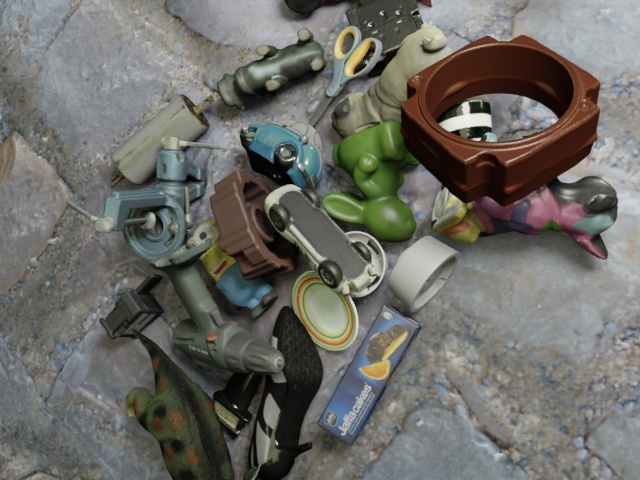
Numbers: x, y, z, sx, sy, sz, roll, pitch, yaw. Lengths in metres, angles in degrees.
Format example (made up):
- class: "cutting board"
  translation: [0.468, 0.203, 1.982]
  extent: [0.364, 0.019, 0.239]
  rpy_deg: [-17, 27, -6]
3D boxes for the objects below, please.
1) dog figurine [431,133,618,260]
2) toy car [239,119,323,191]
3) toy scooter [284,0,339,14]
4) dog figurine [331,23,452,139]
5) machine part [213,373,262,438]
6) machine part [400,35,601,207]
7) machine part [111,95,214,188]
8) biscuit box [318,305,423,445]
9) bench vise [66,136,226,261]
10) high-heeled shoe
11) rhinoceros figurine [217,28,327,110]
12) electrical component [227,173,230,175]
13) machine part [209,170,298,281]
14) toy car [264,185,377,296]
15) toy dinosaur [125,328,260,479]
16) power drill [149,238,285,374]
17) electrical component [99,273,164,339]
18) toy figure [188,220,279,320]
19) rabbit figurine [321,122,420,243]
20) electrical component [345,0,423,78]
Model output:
- class: "dog figurine"
  translation: [0.289, -0.038, 0.744]
  extent: [0.219, 0.191, 0.108]
  rpy_deg: [25, 55, -6]
- class: "toy car"
  translation: [-0.049, -0.143, 0.873]
  extent: [0.162, 0.109, 0.103]
  rpy_deg: [35, 70, 30]
- class: "toy scooter"
  translation: [0.021, -0.461, 0.907]
  extent: [0.184, 0.075, 0.135]
  rpy_deg: [-7, 60, 26]
- class: "dog figurine"
  translation: [0.101, -0.221, 0.800]
  extent: [0.191, 0.172, 0.121]
  rpy_deg: [-24, 64, 5]
- class: "machine part"
  translation: [-0.128, 0.239, 0.862]
  extent: [0.084, 0.039, 0.138]
  rpy_deg: [26, 91, 28]
- class: "machine part"
  translation: [0.217, -0.154, 0.665]
  extent: [0.201, 0.087, 0.201]
  rpy_deg: [-30, 53, -8]
- class: "machine part"
  translation: [-0.283, -0.177, 0.956]
  extent: [0.243, 0.079, 0.079]
  rpy_deg: [-39, 73, 8]
- class: "biscuit box"
  translation: [0.074, 0.197, 0.793]
  extent: [0.063, 0.059, 0.202]
  rpy_deg: [30, 91, 18]
- class: "bench vise"
  translation: [-0.266, -0.058, 0.857]
  extent: [0.129, 0.240, 0.223]
  rpy_deg: [20, 104, 15]
- class: "high-heeled shoe"
  translation: [-0.069, 0.239, 0.841]
  extent: [0.145, 0.086, 0.249]
  rpy_deg: [-33, 53, 40]
- class: "rhinoceros figurine"
  translation: [-0.081, -0.282, 0.896]
  extent: [0.190, 0.112, 0.073]
  rpy_deg: [-25, 103, -1]
- class: "electrical component"
  translation: [-0.150, -0.067, 0.925]
  extent: [0.063, 0.021, 0.094]
  rpy_deg: [-28, 75, 12]
- class: "machine part"
  translation: [-0.100, -0.020, 0.827]
  extent: [0.056, 0.179, 0.179]
  rpy_deg: [-25, 75, 17]
- class: "toy car"
  translation: [-0.002, -0.002, 0.784]
  extent: [0.073, 0.056, 0.202]
  rpy_deg: [-32, 69, -28]
- class: "toy dinosaur"
  translation: [-0.186, 0.293, 0.788]
  extent: [0.192, 0.131, 0.405]
  rpy_deg: [-35, 79, 41]
- class: "power drill"
  translation: [-0.161, 0.102, 0.811]
  extent: [0.232, 0.086, 0.207]
  rpy_deg: [-7, 114, 46]
- class: "electrical component"
  translation: [-0.308, 0.114, 0.920]
  extent: [0.119, 0.074, 0.048]
  rpy_deg: [-42, 72, 4]
- class: "toy figure"
  translation: [-0.143, 0.046, 0.876]
  extent: [0.082, 0.089, 0.180]
  rpy_deg: [-43, 80, -7]
- class: "rabbit figurine"
  translation: [0.082, -0.074, 0.807]
  extent: [0.159, 0.121, 0.170]
  rpy_deg: [-14, 87, 20]
- class: "electrical component"
  translation: [0.108, -0.347, 0.873]
  extent: [0.115, 0.058, 0.134]
  rpy_deg: [-20, 77, 11]
